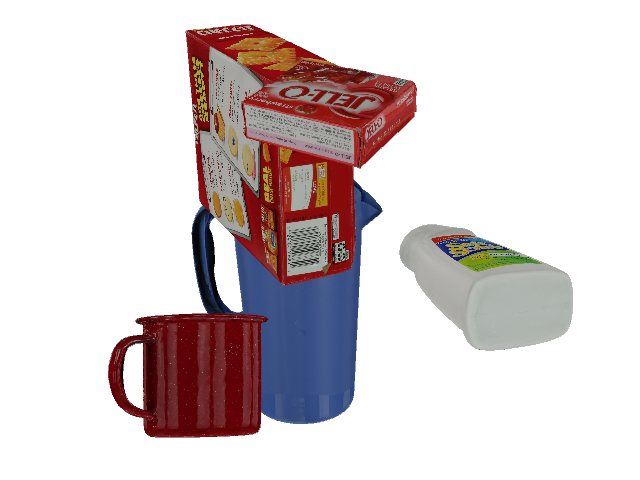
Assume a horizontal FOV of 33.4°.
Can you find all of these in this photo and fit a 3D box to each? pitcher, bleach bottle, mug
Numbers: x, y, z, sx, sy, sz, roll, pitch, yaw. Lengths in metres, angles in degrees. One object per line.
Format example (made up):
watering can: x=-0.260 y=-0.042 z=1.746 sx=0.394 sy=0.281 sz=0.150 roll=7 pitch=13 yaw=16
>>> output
pitcher: x=-0.032 y=0.058 z=1.082 sx=0.144 sy=0.243 sz=0.149 roll=-19 pitch=28 yaw=-39
bleach bottle: x=0.130 y=0.029 z=0.990 sx=0.102 sy=0.068 sz=0.251 roll=-5 pitch=14 yaw=-17
mug: x=-0.092 y=0.094 z=0.737 sx=0.117 sy=0.081 sz=0.093 roll=6 pitch=-11 yaw=-39

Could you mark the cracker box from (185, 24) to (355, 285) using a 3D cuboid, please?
cracker box: x=-0.044 y=-0.080 z=0.889 sx=0.072 sy=0.164 sz=0.214 roll=-11 pitch=24 yaw=-21

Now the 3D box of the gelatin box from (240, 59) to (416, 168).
gelatin box: x=0.006 y=-0.084 z=0.682 sx=0.089 sy=0.030 sz=0.073 roll=16 pitch=38 yaw=28
